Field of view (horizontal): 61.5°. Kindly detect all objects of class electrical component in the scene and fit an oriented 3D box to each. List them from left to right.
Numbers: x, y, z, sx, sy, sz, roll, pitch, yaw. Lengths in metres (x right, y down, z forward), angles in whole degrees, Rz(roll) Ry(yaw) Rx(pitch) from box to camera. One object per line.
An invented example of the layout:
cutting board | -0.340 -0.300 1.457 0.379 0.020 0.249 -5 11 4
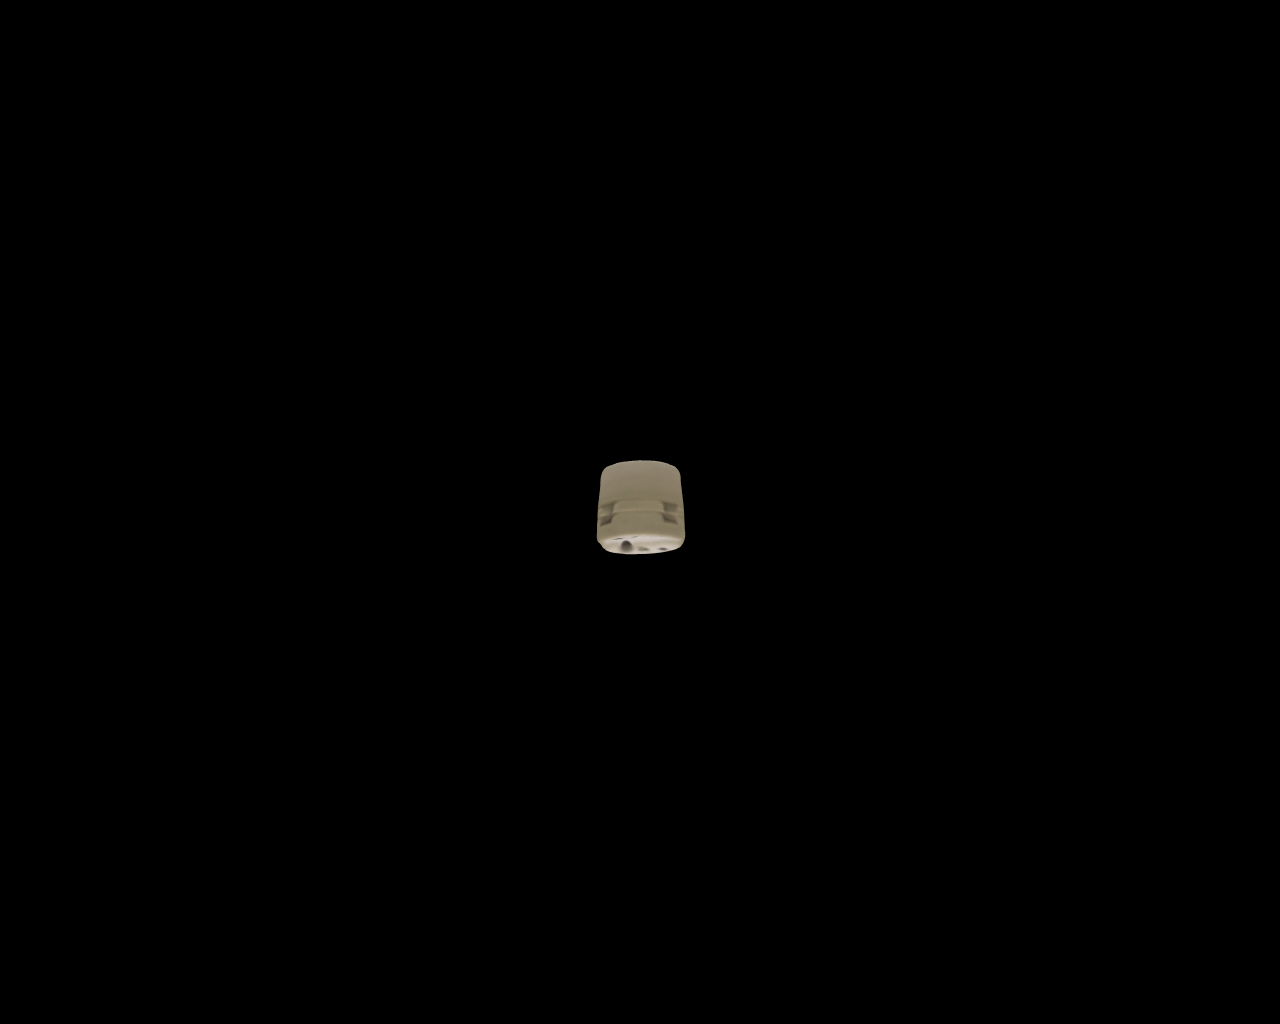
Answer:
electrical component | 0.001 -0.003 0.650 0.055 0.047 0.055 0 -15 0
